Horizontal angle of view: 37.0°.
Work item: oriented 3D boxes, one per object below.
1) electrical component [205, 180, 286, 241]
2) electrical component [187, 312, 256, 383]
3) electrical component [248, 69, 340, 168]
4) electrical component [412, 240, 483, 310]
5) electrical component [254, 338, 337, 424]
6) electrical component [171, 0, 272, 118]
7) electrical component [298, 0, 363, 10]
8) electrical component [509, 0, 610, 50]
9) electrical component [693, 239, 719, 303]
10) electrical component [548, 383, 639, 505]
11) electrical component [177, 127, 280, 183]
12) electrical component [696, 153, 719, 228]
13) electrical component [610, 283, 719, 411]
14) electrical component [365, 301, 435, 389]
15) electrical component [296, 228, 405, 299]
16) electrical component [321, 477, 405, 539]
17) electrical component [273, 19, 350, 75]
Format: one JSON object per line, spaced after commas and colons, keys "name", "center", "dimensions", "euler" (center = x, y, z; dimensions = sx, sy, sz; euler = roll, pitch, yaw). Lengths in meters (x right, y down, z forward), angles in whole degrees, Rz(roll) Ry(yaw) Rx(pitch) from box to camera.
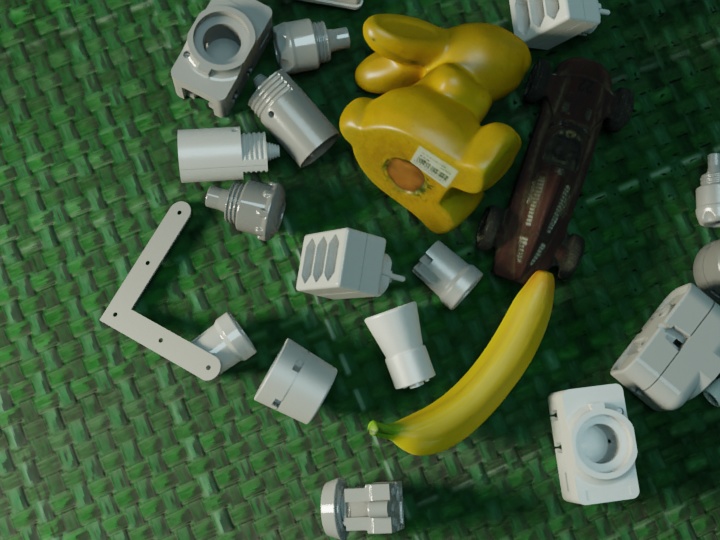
{"name": "electrical component", "center": [-0.094, -0.052, 0.873], "dimensions": [0.062, 0.048, 0.048], "euler": [14, 80, 5]}
{"name": "electrical component", "center": [-0.112, 0.062, 0.855], "dimensions": [0.046, 0.040, 0.040], "euler": [-36, 85, -4]}
{"name": "electrical component", "center": [-0.059, -0.129, 0.887], "dimensions": [0.043, 0.043, 0.081], "euler": [-40, 86, -10]}
{"name": "electrical component", "center": [0.071, 0.003, 0.879], "dimensions": [0.046, 0.040, 0.040], "euler": [42, 80, 8]}
{"name": "electrical component", "center": [-0.050, 0.089, 0.848], "dimensions": [0.047, 0.055, 0.055], "euler": [29, 80, -3]}
{"name": "electrical component", "center": [-0.113, -0.181, 0.885], "dimensions": [0.050, 0.055, 0.089], "euler": [27, 80, 0]}
{"name": "electrical component", "center": [-0.043, -0.286, 0.908], "dimensions": [0.109, 0.056, 0.108], "euler": [9, 80, -3]}
{"name": "electrical component", "center": [0.179, -0.220, 0.915], "dimensions": [0.077, 0.066, 0.047], "euler": [-1, 80, -34]}
{"name": "electrical component", "center": [0.313, -0.002, 0.895], "dimensions": [0.055, 0.047, 0.055], "euler": [1, 81, -5]}
{"name": "electrical component", "center": [0.186, 0.138, 0.857], "dimensions": [0.050, 0.055, 0.089], "euler": [-6, 81, -6]}
{"name": "electrical component", "center": [-0.106, -0.095, 0.878], "dimensions": [0.081, 0.043, 0.043], "euler": [-4, 81, -5]}
{"name": "electrical component", "center": [0.302, -0.068, 0.912], "dimensions": [0.035, 0.035, 0.061], "euler": [2, 79, -4]}
{"name": "electrical component", "center": [0.259, 0.066, 0.876], "dimensions": [0.059, 0.053, 0.095], "euler": [40, 80, 2]}
{"name": "electrical component", "center": [0.035, 0.063, 0.866], "dimensions": [0.044, 0.044, 0.065], "euler": [-19, 88, -7]}
{"name": "electrical component", "center": [0.000, 0.000, 0.865], "dimensions": [0.077, 0.066, 0.047], "euler": [15, 78, -32]}
{"name": "electrical component", "center": [0.002, 0.184, 0.834], "dimensions": [0.055, 0.066, 0.048], "euler": [-6, 81, 14]}
{"name": "electrical component", "center": [-0.040, -0.189, 0.899], "dimensions": [0.062, 0.043, 0.043], "euler": [-12, 82, -8]}
